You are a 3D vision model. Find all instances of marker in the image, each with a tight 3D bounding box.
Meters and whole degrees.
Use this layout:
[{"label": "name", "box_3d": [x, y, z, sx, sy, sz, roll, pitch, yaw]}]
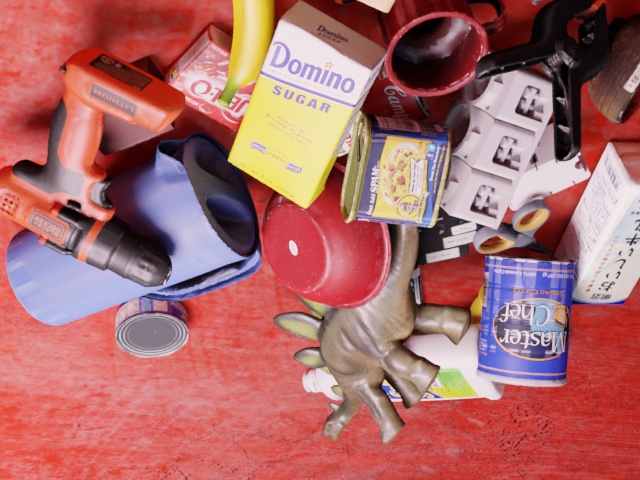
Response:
[{"label": "marker", "box_3d": [0.112, 0.051, 1.277, 0.020, 0.020, 0.121, -10, 139, 0]}]

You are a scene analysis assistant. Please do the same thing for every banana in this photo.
[{"label": "banana", "box_3d": [-0.065, -0.212, 0.912, 0.037, 0.069, 0.198, 13, 129, 19]}]

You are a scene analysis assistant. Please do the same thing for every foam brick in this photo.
[{"label": "foam brick", "box_3d": [-0.181, -0.124, 0.996, 0.078, 0.051, 0.053, -19, 139, 11]}]

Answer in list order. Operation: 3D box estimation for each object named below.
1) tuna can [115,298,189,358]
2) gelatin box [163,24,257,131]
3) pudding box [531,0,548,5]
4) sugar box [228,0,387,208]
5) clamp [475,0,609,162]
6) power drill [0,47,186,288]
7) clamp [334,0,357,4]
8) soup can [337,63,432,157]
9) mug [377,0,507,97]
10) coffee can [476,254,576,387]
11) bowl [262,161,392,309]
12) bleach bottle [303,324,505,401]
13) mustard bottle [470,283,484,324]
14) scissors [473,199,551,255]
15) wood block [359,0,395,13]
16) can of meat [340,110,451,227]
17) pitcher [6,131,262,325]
[{"label": "tuna can", "box_3d": [-0.198, 0.101, 1.259, 0.086, 0.034, 0.086, -6, 138, -5]}, {"label": "gelatin box", "box_3d": [-0.090, -0.150, 1.001, 0.089, 0.030, 0.073, 28, 126, -35]}, {"label": "pudding box", "box_3d": [0.225, -0.266, 0.927, 0.113, 0.039, 0.090, -19, 138, 11]}, {"label": "sugar box", "box_3d": [-0.015, -0.119, 0.964, 0.093, 0.048, 0.176, 31, 137, 6]}, {"label": "clamp", "box_3d": [0.204, -0.165, 0.949, 0.120, 0.171, 0.039, 37, 148, -22]}, {"label": "power drill", "box_3d": [-0.190, -0.061, 0.952, 0.184, 0.057, 0.188, 28, 116, -4]}, {"label": "clamp", "box_3d": [0.074, -0.281, 0.881, 0.210, 0.036, 0.164, -34, 125, 29]}, {"label": "soup can", "box_3d": [0.047, -0.129, 1.025, 0.102, 0.068, 0.068, -23, 137, 15]}, {"label": "mug", "box_3d": [0.108, -0.193, 0.953, 0.117, 0.081, 0.093, -17, 138, 7]}, {"label": "coffee can", "box_3d": [0.234, 0.089, 1.216, 0.103, 0.140, 0.103, 4, -179, 0]}, {"label": "bowl", "box_3d": [-0.007, 0.001, 1.072, 0.055, 0.162, 0.162, -22, 153, -43]}, {"label": "bleach bottle", "box_3d": [0.097, 0.167, 1.343, 0.251, 0.068, 0.102, -12, 134, 27]}, {"label": "mustard bottle", "box_3d": [0.238, 0.106, 1.335, 0.096, 0.058, 0.191, -16, 138, 16]}, {"label": "scissors", "box_3d": [0.240, -0.010, 1.183, 0.096, 0.016, 0.201, -41, 155, 32]}, {"label": "wood block", "box_3d": [0.059, -0.289, 0.791, 0.090, 0.090, 0.206, 22, 130, -12]}, {"label": "can of meat", "box_3d": [0.070, -0.064, 0.988, 0.084, 0.057, 0.102, 6, 113, -10]}, {"label": "pitcher", "box_3d": [-0.187, 0.004, 1.084, 0.243, 0.149, 0.144, -23, 178, 20]}]
